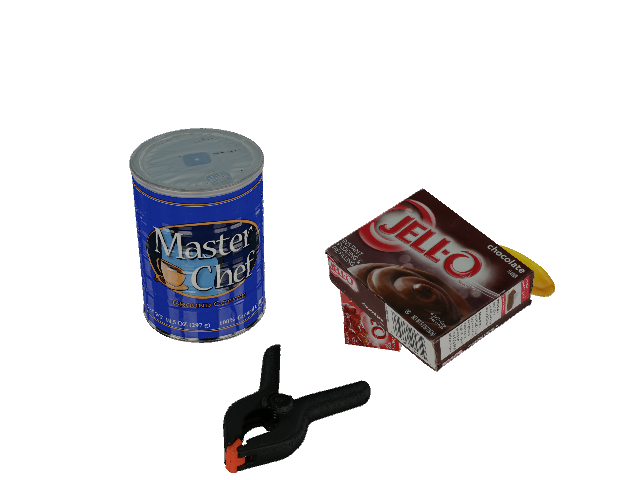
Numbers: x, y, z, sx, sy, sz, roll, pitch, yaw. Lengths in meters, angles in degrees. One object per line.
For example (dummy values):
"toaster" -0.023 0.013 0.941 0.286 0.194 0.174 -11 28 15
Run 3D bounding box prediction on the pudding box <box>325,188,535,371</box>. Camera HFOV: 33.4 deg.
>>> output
"pudding box" 0.072 0.024 0.718 0.090 0.039 0.114 -33 53 -21

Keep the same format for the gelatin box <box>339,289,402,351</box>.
"gelatin box" 0.065 0.090 1.327 0.073 0.089 0.030 6 29 22

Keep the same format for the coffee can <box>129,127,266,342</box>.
"coffee can" -0.095 -0.005 0.852 0.103 0.140 0.103 0 32 -1

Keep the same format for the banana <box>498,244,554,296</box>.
"banana" 0.163 0.026 1.143 0.198 0.037 0.069 9 37 29

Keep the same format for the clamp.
"clamp" -0.045 0.159 1.034 0.120 0.039 0.171 21 33 35
